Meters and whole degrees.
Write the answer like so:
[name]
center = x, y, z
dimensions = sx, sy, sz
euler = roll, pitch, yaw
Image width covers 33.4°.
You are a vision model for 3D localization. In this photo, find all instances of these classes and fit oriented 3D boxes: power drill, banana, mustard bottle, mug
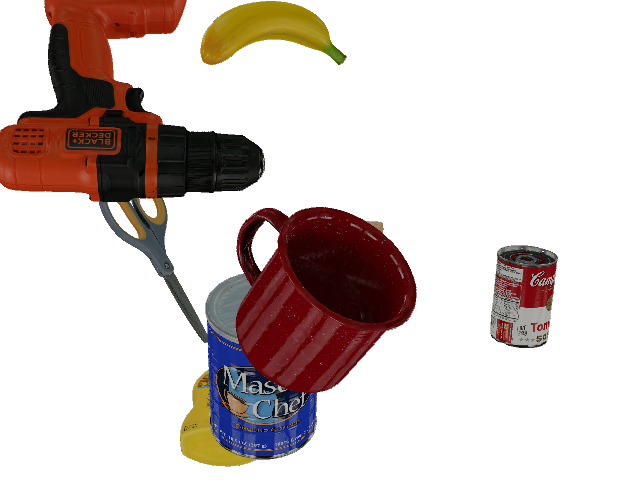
[power drill]
center = -0.134, -0.113, 0.771
dimensions = 0.184, 0.187, 0.057
euler = 1, -33, -9
[banana]
center = -0.052, -0.204, 1.042
dimensions = 0.197, 0.070, 0.037
euler = -12, -33, -46
[mustard bottle]
center = -0.112, 0.200, 1.317
dimensions = 0.096, 0.058, 0.191
euler = 1, 25, 2
[mug]
center = -0.009, 0.032, 0.659
dimensions = 0.093, 0.117, 0.082
euler = -32, -17, -49

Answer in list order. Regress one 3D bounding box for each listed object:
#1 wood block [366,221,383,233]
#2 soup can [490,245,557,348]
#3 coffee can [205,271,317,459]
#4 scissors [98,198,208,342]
[wood block]
center = 0.024, 0.051, 1.325
dimensions = 0.091, 0.090, 0.206
euler = 4, 22, 6
[soup can]
center = 0.232, 0.064, 1.222
dimensions = 0.068, 0.102, 0.068
euler = 2, 18, -1
[coffee can]
center = -0.052, 0.114, 0.977
dimensions = 0.103, 0.140, 0.103
euler = 1, 34, -1
[scissors]
center = -0.173, 0.014, 1.210
dimensions = 0.016, 0.201, 0.096
euler = -27, 18, 37
